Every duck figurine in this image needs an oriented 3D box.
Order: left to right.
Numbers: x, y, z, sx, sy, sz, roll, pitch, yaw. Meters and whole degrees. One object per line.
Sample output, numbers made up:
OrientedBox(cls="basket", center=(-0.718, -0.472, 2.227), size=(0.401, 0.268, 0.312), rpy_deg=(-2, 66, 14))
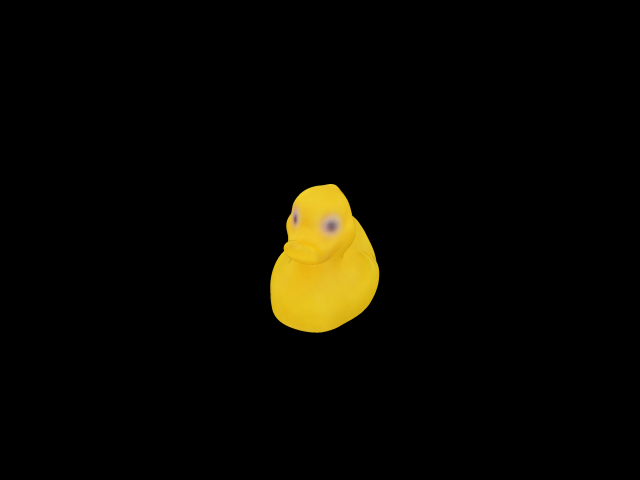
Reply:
OrientedBox(cls="duck figurine", center=(0.004, 0.001, 0.400), size=(0.077, 0.086, 0.105), rpy_deg=(12, 33, 20))
